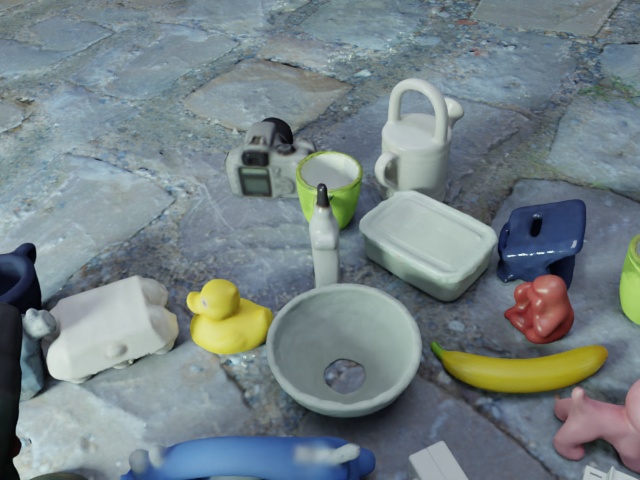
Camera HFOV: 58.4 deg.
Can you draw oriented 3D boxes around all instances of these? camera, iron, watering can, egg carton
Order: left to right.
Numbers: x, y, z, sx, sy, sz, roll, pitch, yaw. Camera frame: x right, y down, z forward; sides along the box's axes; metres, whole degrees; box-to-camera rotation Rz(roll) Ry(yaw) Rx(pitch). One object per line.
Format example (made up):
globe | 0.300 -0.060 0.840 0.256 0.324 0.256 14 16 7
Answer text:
egg carton | -0.247 0.106 0.680 0.150 0.069 0.107 -19 45 -16
iron | -0.079 0.213 0.503 0.258 0.142 0.118 -1 43 3
camera | -0.068 -0.143 0.908 0.143 0.101 0.137 3 44 7
watering can | 0.142 -0.148 0.831 0.100 0.194 0.173 14 46 18

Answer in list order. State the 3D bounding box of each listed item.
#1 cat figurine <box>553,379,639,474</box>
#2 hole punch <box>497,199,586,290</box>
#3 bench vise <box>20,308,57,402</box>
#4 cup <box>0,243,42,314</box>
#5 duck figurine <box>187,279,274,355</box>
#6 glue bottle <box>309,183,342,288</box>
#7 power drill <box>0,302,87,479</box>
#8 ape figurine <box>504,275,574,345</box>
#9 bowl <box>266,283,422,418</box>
cat figurine | 0.299 0.164 0.547 0.127 0.118 0.067 6 44 11
hole punch | 0.285 -0.001 0.741 0.101 0.091 0.109 13 46 17
bench vise | -0.400 0.095 0.593 0.208 0.220 0.121 -32 50 -26
cup | -0.378 0.070 0.709 0.091 0.095 0.118 6 44 10
duck figurine | -0.109 0.084 0.683 0.104 0.086 0.077 2 44 6
glue bottle | 0.006 0.002 0.697 0.037 0.173 0.078 -5 43 -1
power drill | -0.270 0.199 0.483 0.075 0.209 0.229 -5 43 0
ape figurine | 0.259 0.075 0.663 0.076 0.092 0.078 9 45 13
bowl | 0.027 0.131 0.631 0.167 0.075 0.167 -2 43 2
